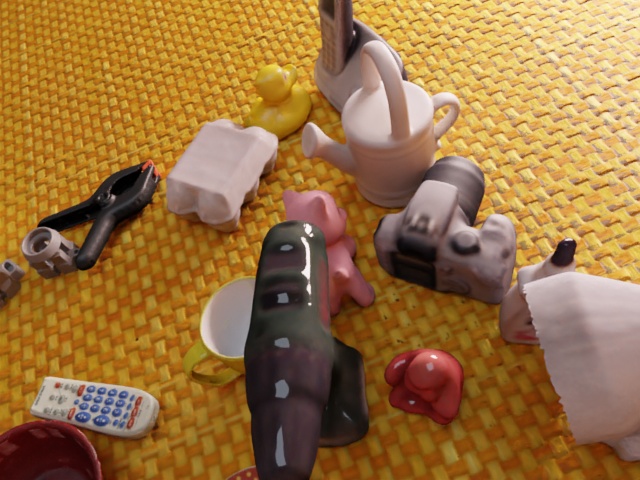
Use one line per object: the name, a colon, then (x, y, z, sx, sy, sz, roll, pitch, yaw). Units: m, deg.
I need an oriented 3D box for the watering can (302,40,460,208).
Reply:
watering can: (0.068, -0.125, 0.628, 0.173, 0.194, 0.100, -39, 58, -12)

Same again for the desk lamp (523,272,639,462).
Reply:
desk lamp: (0.257, 0.093, 0.439, 0.203, 0.214, 0.118, -10, 57, 7)

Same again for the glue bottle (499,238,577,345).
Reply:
glue bottle: (0.202, 0.046, 0.505, 0.078, 0.173, 0.037, -4, 58, 11)

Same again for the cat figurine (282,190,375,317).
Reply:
cat figurine: (0.006, 0.002, 0.609, 0.067, 0.118, 0.127, -22, 57, -1)

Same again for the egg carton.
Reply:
egg carton: (-0.123, -0.084, 0.721, 0.107, 0.069, 0.150, 17, 64, 22)

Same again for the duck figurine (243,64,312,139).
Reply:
duck figurine: (-0.063, -0.190, 0.763, 0.105, 0.086, 0.077, -43, 59, -14)

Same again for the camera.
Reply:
camera: (0.142, -0.023, 0.604, 0.142, 0.101, 0.137, 17, 64, 22)

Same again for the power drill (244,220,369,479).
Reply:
power drill: (-0.009, 0.109, 0.493, 0.075, 0.209, 0.229, -9, 57, 7)

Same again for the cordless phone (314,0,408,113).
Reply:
cordless phone: (0.042, -0.245, 0.714, 0.094, 0.185, 0.147, -35, 58, -9)

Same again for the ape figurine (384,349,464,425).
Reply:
ape figurine: (0.099, 0.128, 0.526, 0.076, 0.092, 0.077, -31, 57, -7)
